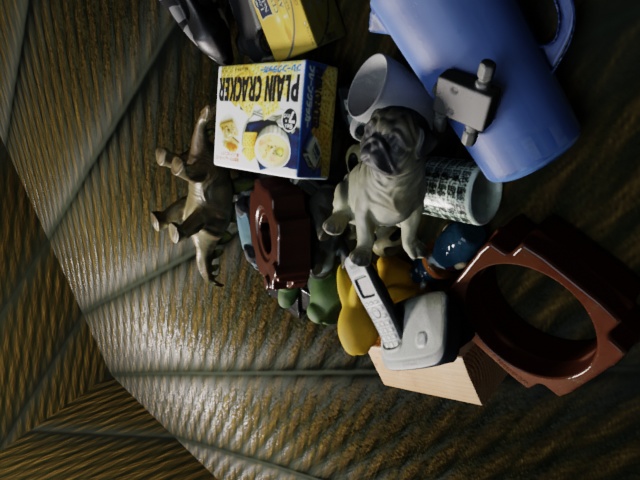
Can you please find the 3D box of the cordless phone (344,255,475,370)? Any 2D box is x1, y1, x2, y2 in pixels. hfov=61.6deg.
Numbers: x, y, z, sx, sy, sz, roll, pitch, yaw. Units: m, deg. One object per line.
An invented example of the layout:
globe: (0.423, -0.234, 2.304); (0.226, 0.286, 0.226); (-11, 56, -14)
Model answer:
cordless phone: (0.115, 0.086, 0.752); (0.184, 0.089, 0.146); (60, 148, 0)

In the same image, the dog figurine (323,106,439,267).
dog figurine: (0.073, -0.087, 0.648); (0.173, 0.121, 0.190); (-130, 33, -48)

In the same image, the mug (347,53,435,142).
mug: (0.095, -0.163, 0.676); (0.109, 0.107, 0.081); (-61, 29, 25)

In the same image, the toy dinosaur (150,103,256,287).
toy dinosaur: (-0.224, -0.061, 1.068); (0.105, 0.198, 0.470); (44, 135, 31)

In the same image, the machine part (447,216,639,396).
machine part: (0.283, 0.083, 0.690); (0.202, 0.087, 0.200); (41, 144, 17)

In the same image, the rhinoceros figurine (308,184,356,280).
rhinoceros figurine: (-0.002, -0.003, 0.830); (0.112, 0.073, 0.190); (59, 152, 29)

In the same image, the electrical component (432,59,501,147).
electrical component: (0.139, -0.136, 0.520); (0.063, 0.021, 0.093); (33, 148, 24)

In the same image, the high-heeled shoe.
high-heeled shoe: (-0.209, -0.380, 0.896); (0.145, 0.086, 0.249); (56, -179, -39)

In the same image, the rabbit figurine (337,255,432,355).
rabbit figurine: (0.093, 0.106, 0.860); (0.122, 0.173, 0.162); (-2, 121, 56)

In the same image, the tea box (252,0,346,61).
tea box: (-0.042, -0.343, 0.737); (0.098, 0.068, 0.169); (-1, 118, 50)

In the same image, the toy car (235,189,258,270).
toy car: (-0.114, -0.024, 1.066); (0.103, 0.109, 0.161); (180, 70, -76)

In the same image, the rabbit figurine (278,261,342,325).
rabbit figurine: (-0.006, 0.073, 0.995); (0.170, 0.159, 0.121); (52, 159, 32)

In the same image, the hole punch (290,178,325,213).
hole punch: (-0.026, -0.060, 0.957); (0.142, 0.092, 0.115); (36, 169, 21)

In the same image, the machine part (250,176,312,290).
machine part: (-0.065, -0.012, 0.827); (0.179, 0.056, 0.179); (174, 90, -70)

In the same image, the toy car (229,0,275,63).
toy car: (-0.107, -0.359, 0.811); (0.074, 0.056, 0.201); (21, 137, 48)

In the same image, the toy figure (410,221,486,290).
toy figure: (0.182, 0.024, 0.783); (0.058, 0.064, 0.154); (23, 147, -7)

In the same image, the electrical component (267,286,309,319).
electrical component: (-0.053, 0.095, 1.129); (0.134, 0.058, 0.114); (30, 140, 33)

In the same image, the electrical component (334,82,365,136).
electrical component: (0.058, -0.187, 0.764); (0.119, 0.048, 0.074); (9, 124, 47)

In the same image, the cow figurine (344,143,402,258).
cow figurine: (0.086, -0.057, 0.810); (0.127, 0.085, 0.194); (10, 129, 38)
